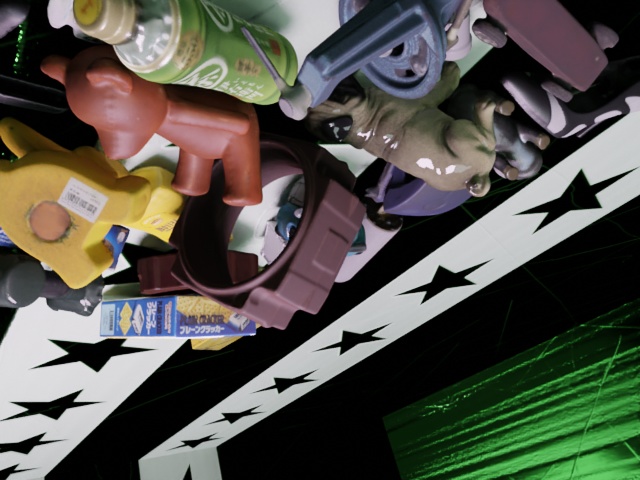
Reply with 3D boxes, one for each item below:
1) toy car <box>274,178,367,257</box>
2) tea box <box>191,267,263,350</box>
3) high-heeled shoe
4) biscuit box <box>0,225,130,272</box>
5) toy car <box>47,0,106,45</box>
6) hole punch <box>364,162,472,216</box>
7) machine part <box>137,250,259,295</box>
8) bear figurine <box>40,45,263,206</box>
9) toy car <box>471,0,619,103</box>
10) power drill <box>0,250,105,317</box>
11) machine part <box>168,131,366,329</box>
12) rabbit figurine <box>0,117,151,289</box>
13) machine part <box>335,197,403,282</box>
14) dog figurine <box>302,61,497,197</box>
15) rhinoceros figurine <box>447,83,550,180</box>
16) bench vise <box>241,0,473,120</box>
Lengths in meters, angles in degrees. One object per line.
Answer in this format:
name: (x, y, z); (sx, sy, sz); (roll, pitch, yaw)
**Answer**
toy car: (0.001, -0.038, 0.745); (0.109, 0.162, 0.102); (3, 105, -23)
tea box: (-0.163, 0.125, 0.976); (0.169, 0.098, 0.068); (-35, 149, 29)
high-heeled shoe: (0.342, -0.203, 0.679); (0.248, 0.086, 0.145); (9, 135, -41)
biscuit box: (-0.328, -0.018, 0.622); (0.202, 0.063, 0.059); (22, 89, -52)
toy car: (-0.140, -0.217, 0.379); (0.073, 0.056, 0.201); (4, 146, -36)
hole punch: (0.151, -0.077, 0.750); (0.142, 0.092, 0.115); (-2, 131, -35)
machine part: (-0.181, 0.052, 0.808); (0.179, 0.056, 0.179); (-3, 171, -1)
bear figurine: (-0.146, -0.100, 0.497); (0.120, 0.131, 0.196); (13, -168, 31)
toy car: (0.242, -0.221, 0.575); (0.202, 0.053, 0.089); (17, 114, -37)
power drill: (-0.397, 0.044, 0.674); (0.232, 0.086, 0.207); (4, 165, 26)
machine part: (-0.066, -0.017, 0.612); (0.087, 0.202, 0.201); (34, 79, -49)
rabbit figurine: (-0.255, -0.047, 0.548); (0.162, 0.173, 0.121); (23, 108, -10)
machine part: (0.062, 0.000, 0.892); (0.079, 0.079, 0.243); (0, 150, -30)
dog figurine: (0.085, -0.110, 0.601); (0.190, 0.172, 0.121); (-14, 143, -23)
rhinoceros figurine: (0.236, -0.132, 0.714); (0.190, 0.112, 0.073); (26, 103, -38)
bench vise: (0.065, -0.184, 0.443); (0.240, 0.129, 0.223); (-40, -174, -19)
